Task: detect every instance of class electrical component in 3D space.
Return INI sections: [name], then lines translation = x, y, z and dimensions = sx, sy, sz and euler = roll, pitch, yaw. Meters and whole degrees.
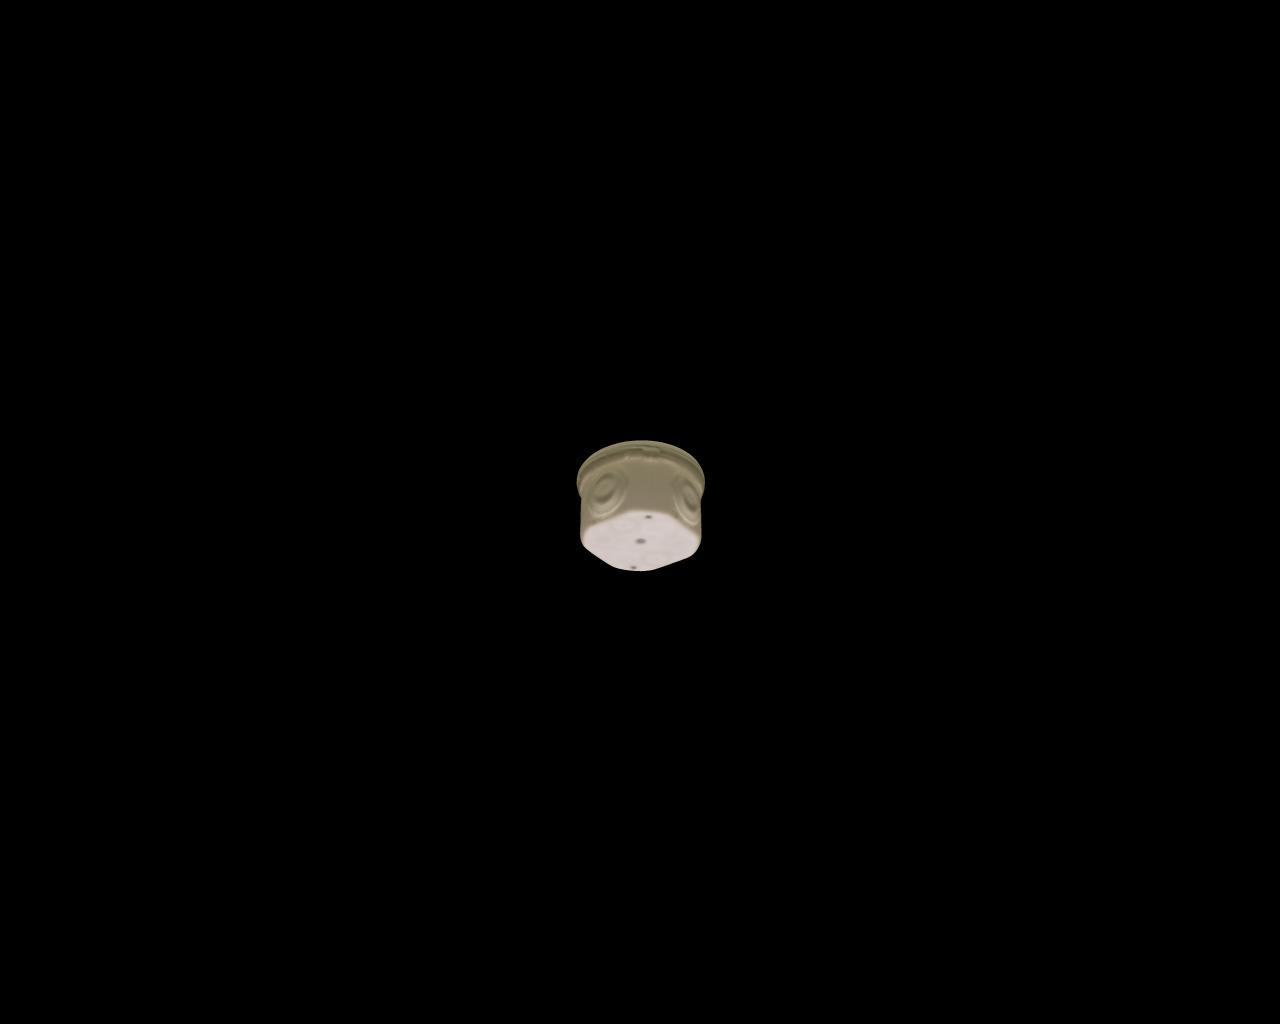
[electrical component]
translation = 0.001, -0.003, 0.650
dimensions = 0.080, 0.051, 0.080
euler = 0, -33, 0
